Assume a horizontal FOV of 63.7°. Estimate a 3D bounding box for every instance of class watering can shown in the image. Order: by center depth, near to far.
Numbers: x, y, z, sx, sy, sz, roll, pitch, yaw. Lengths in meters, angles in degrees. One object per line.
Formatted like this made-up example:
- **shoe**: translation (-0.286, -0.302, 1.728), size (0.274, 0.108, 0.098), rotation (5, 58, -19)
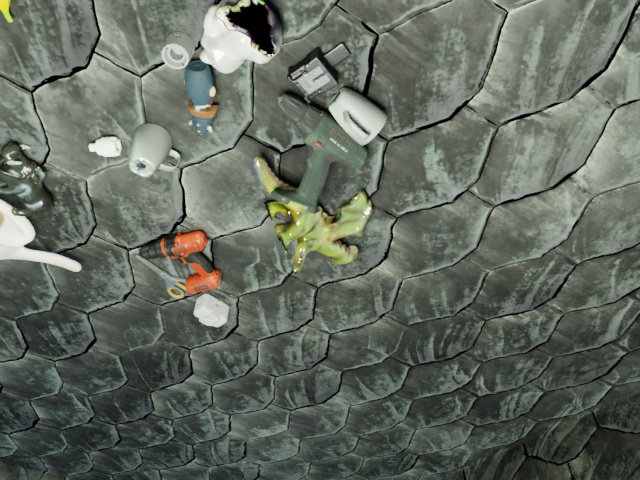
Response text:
- **watering can**: translation (-0.785, 0.003, 1.268), size (0.223, 0.106, 0.341), rotation (-22, 129, 22)

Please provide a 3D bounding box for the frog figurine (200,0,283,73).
- **frog figurine**: translation (-0.146, -0.365, 0.933), size (0.137, 0.124, 0.159), rotation (16, 169, -25)

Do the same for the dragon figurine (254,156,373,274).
- **dragon figurine**: translation (0.004, -0.062, 1.228), size (0.243, 0.125, 0.400), rotation (-19, 135, -5)
